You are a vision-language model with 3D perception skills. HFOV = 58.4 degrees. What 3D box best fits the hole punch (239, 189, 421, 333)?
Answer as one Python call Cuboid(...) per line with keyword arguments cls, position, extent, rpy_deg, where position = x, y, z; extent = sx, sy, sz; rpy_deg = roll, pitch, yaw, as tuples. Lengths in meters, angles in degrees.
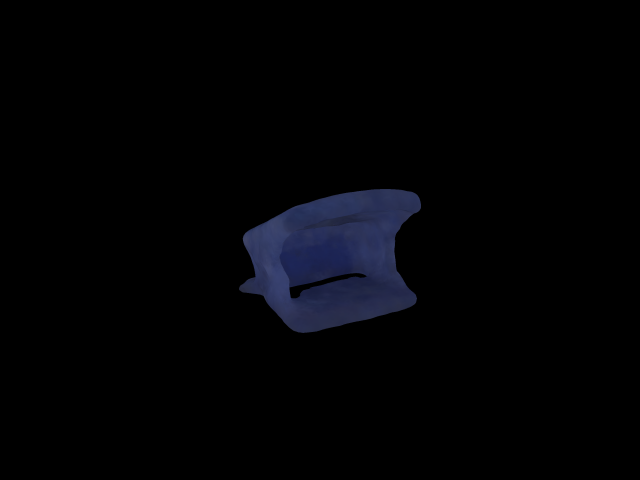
Cuboid(cls="hole punch", position=(0.004, 0.001, 0.400), extent=(0.109, 0.091, 0.100), rpy_deg=(-10, 22, -26))
